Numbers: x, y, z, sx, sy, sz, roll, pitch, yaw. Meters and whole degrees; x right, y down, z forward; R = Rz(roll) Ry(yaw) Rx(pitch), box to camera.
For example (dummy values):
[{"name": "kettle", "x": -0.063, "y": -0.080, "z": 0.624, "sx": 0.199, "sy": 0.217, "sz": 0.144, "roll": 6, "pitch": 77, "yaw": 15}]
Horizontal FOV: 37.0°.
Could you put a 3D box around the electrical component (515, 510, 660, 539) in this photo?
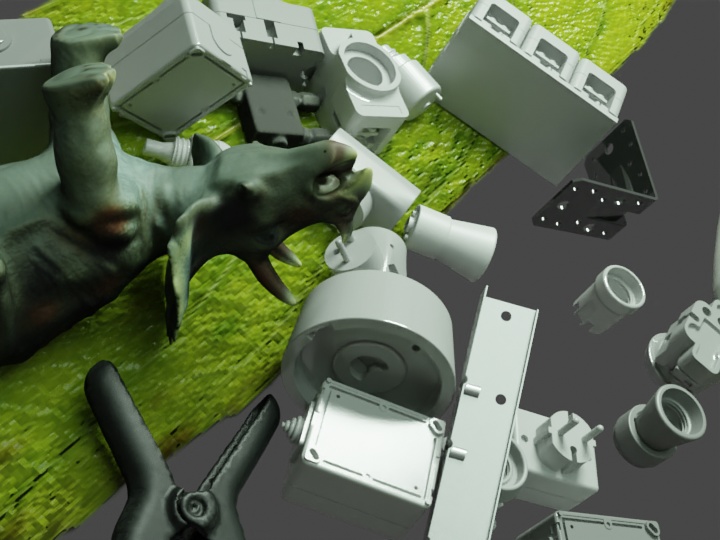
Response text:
[{"name": "electrical component", "x": 0.140, "y": 0.194, "z": 0.679, "sx": 0.096, "sy": 0.061, "sz": 0.061, "roll": 12, "pitch": 52, "yaw": -24}]

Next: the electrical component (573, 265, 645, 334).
[{"name": "electrical component", "x": 0.196, "y": 0.025, "z": 0.852, "sx": 0.040, "sy": 0.046, "sz": 0.040, "roll": 16, "pitch": 50, "yaw": -21}]

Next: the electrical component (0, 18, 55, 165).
[{"name": "electrical component", "x": -0.226, "y": -0.104, "z": 0.652, "sx": 0.100, "sy": 0.099, "sz": 0.048, "roll": -9, "pitch": 54, "yaw": -25}]

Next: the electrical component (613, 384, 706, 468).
[{"name": "electrical component", "x": 0.219, "y": 0.116, "z": 0.791, "sx": 0.045, "sy": 0.055, "sz": 0.045, "roll": 16, "pitch": 50, "yaw": -20}]

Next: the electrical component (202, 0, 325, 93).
[{"name": "electrical component", "x": -0.081, "y": -0.179, "z": 0.832, "sx": 0.089, "sy": 0.050, "sz": 0.055, "roll": 4, "pitch": 56, "yaw": -30}]

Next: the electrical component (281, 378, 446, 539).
[{"name": "electrical component", "x": -0.005, "y": 0.115, "z": 0.654, "sx": 0.096, "sy": 0.061, "sz": 0.061, "roll": 21, "pitch": 48, "yaw": -6}]

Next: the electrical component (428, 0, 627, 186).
[{"name": "electrical component", "x": 0.141, "y": -0.158, "z": 0.926, "sx": 0.150, "sy": 0.089, "sz": 0.061, "roll": 34, "pitch": 46, "yaw": -5}]

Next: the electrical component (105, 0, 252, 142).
[{"name": "electrical component", "x": -0.133, "y": -0.139, "z": 0.745, "sx": 0.062, "sy": 0.096, "sz": 0.061, "roll": 28, "pitch": 38, "yaw": -53}]

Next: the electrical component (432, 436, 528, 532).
[{"name": "electrical component", "x": 0.075, "y": 0.132, "z": 0.689, "sx": 0.048, "sy": 0.055, "sz": 0.066, "roll": -14, "pitch": 65, "yaw": -38}]

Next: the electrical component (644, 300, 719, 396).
[{"name": "electrical component", "x": 0.265, "y": 0.066, "z": 0.856, "sx": 0.058, "sy": 0.057, "sz": 0.078, "roll": 40, "pitch": 46, "yaw": 1}]

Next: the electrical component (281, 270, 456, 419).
[{"name": "electrical component", "x": 0.008, "y": 0.048, "z": 0.680, "sx": 0.108, "sy": 0.108, "sz": 0.060, "roll": 25, "pitch": 41, "yaw": -13}]

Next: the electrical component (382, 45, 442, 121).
[{"name": "electrical component", "x": 0.033, "y": -0.160, "z": 0.896, "sx": 0.078, "sy": 0.040, "sz": 0.040, "roll": 49, "pitch": 46, "yaw": 10}]

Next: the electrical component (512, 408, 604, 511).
[{"name": "electrical component", "x": 0.131, "y": 0.119, "z": 0.719, "sx": 0.066, "sy": 0.076, "sz": 0.047, "roll": 19, "pitch": 49, "yaw": -19}]

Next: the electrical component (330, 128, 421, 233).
[{"name": "electrical component", "x": -0.005, "y": -0.055, "z": 0.790, "sx": 0.077, "sy": 0.043, "sz": 0.079, "roll": 38, "pitch": 46, "yaw": -1}]

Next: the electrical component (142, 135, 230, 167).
[{"name": "electrical component", "x": -0.119, "y": -0.077, "z": 0.743, "sx": 0.061, "sy": 0.035, "sz": 0.035, "roll": 14, "pitch": 51, "yaw": -20}]

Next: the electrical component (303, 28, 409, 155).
[{"name": "electrical component", "x": -0.004, "y": -0.144, "z": 0.850, "sx": 0.050, "sy": 0.055, "sz": 0.089, "roll": -4, "pitch": 59, "yaw": -34}]

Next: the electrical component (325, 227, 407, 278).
[{"name": "electrical component", "x": 0.000, "y": 0.000, "z": 0.734, "sx": 0.079, "sy": 0.043, "sz": 0.077, "roll": 63, "pitch": 28, "yaw": -42}]

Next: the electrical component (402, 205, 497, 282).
[{"name": "electrical component", "x": 0.065, "y": -0.023, "z": 0.812, "sx": 0.065, "sy": 0.044, "sz": 0.044, "roll": 22, "pitch": 48, "yaw": -10}]
